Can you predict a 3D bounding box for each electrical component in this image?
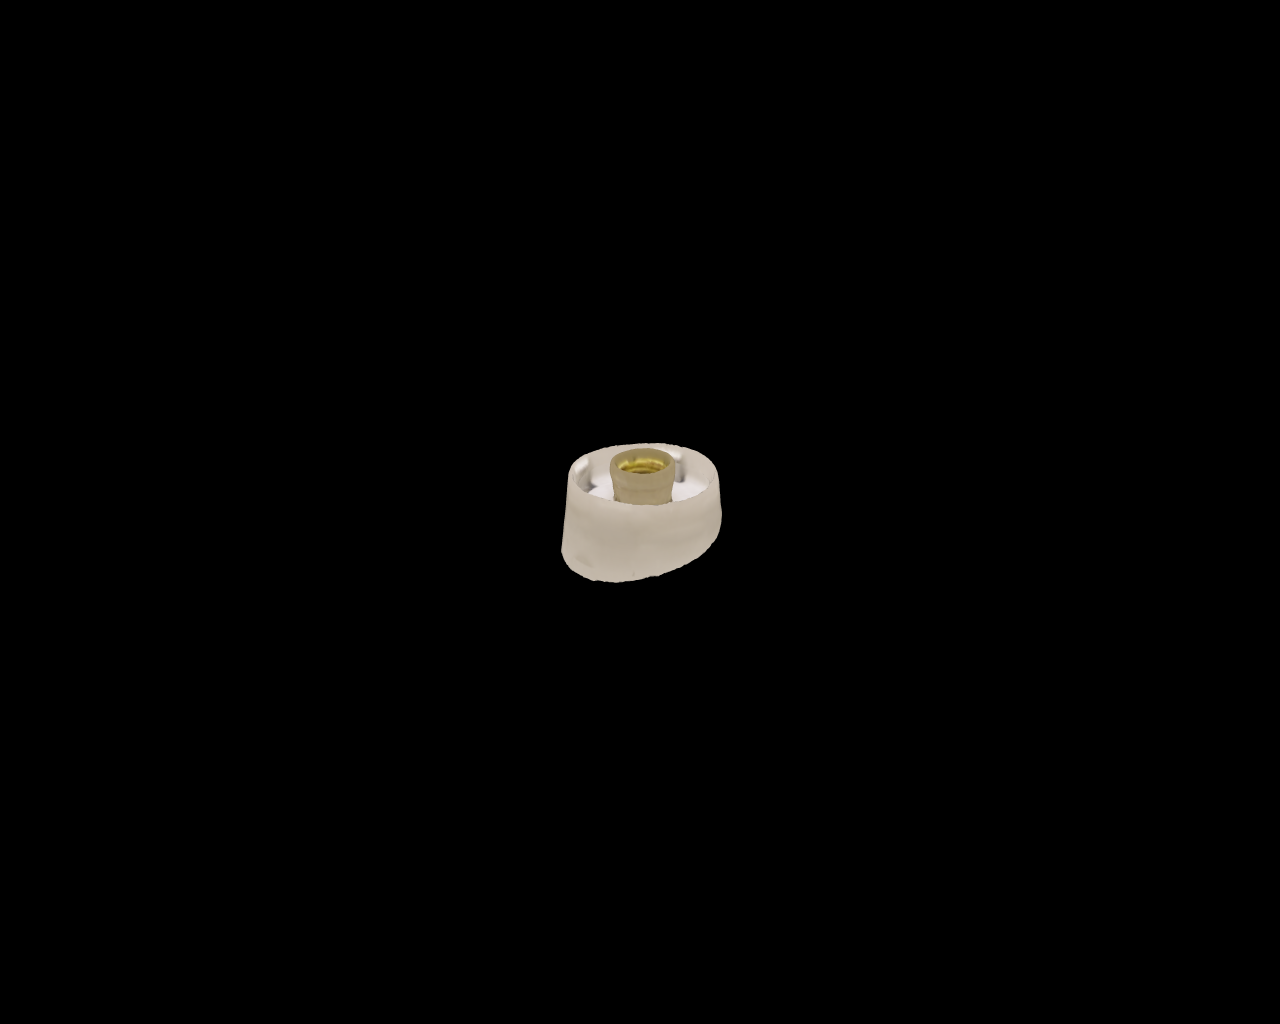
[{"bbox_3d":[0.001,-0.003,0.650,0.099,0.064,0.099,0,27,0],"label":"electrical component"}]
